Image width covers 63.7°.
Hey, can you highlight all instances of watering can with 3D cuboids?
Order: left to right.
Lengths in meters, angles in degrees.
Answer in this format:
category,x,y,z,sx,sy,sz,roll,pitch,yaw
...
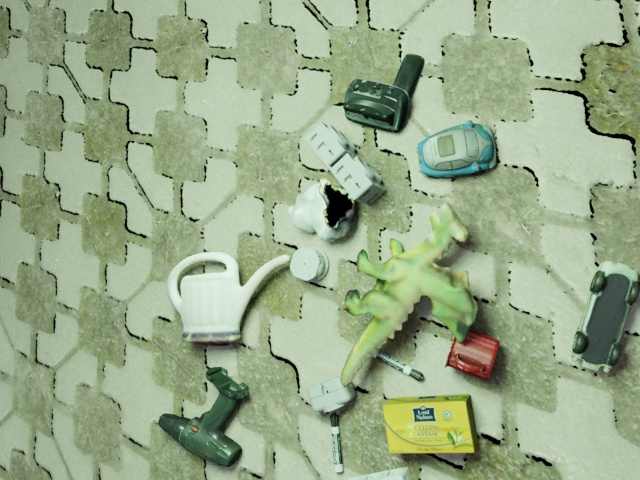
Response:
category,x,y,z,sx,sy,sz,roll,pitch,yaw
watering can,-0.224,0.138,1.224,0.347,0.104,0.225,-5,84,24

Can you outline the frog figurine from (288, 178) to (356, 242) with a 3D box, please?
category,x,y,z,sx,sy,sz,roll,pitch,yaw
frog figurine,0.004,-0.059,1.164,0.157,0.124,0.138,-31,80,56

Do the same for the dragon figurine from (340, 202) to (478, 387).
category,x,y,z,sx,sy,sz,roll,pitch,yaw
dragon figurine,0.183,0.125,1.007,0.244,0.121,0.411,13,89,40
